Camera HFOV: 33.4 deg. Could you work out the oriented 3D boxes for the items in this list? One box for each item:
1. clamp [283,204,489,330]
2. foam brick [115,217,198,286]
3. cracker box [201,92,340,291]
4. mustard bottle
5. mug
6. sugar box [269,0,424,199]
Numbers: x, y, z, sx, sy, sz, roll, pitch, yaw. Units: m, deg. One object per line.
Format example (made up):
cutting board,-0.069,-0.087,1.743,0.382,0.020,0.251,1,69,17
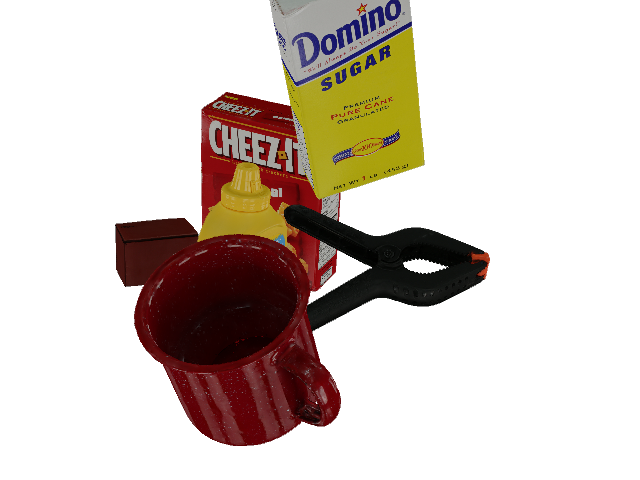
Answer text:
clamp,0.061,0.033,1.051,0.210,0.164,0.036,5,-44,1
foam brick,-0.170,0.011,1.106,0.078,0.051,0.053,-6,22,-19
cracker box,-0.062,-0.057,1.304,0.164,0.214,0.072,15,32,21
mustard bottle,-0.068,0.026,0.904,0.058,0.192,0.096,22,28,31
mug,-0.035,0.062,0.573,0.117,0.081,0.093,25,57,32
sugar box,0.023,-0.117,0.783,0.093,0.048,0.176,-19,-42,-7
